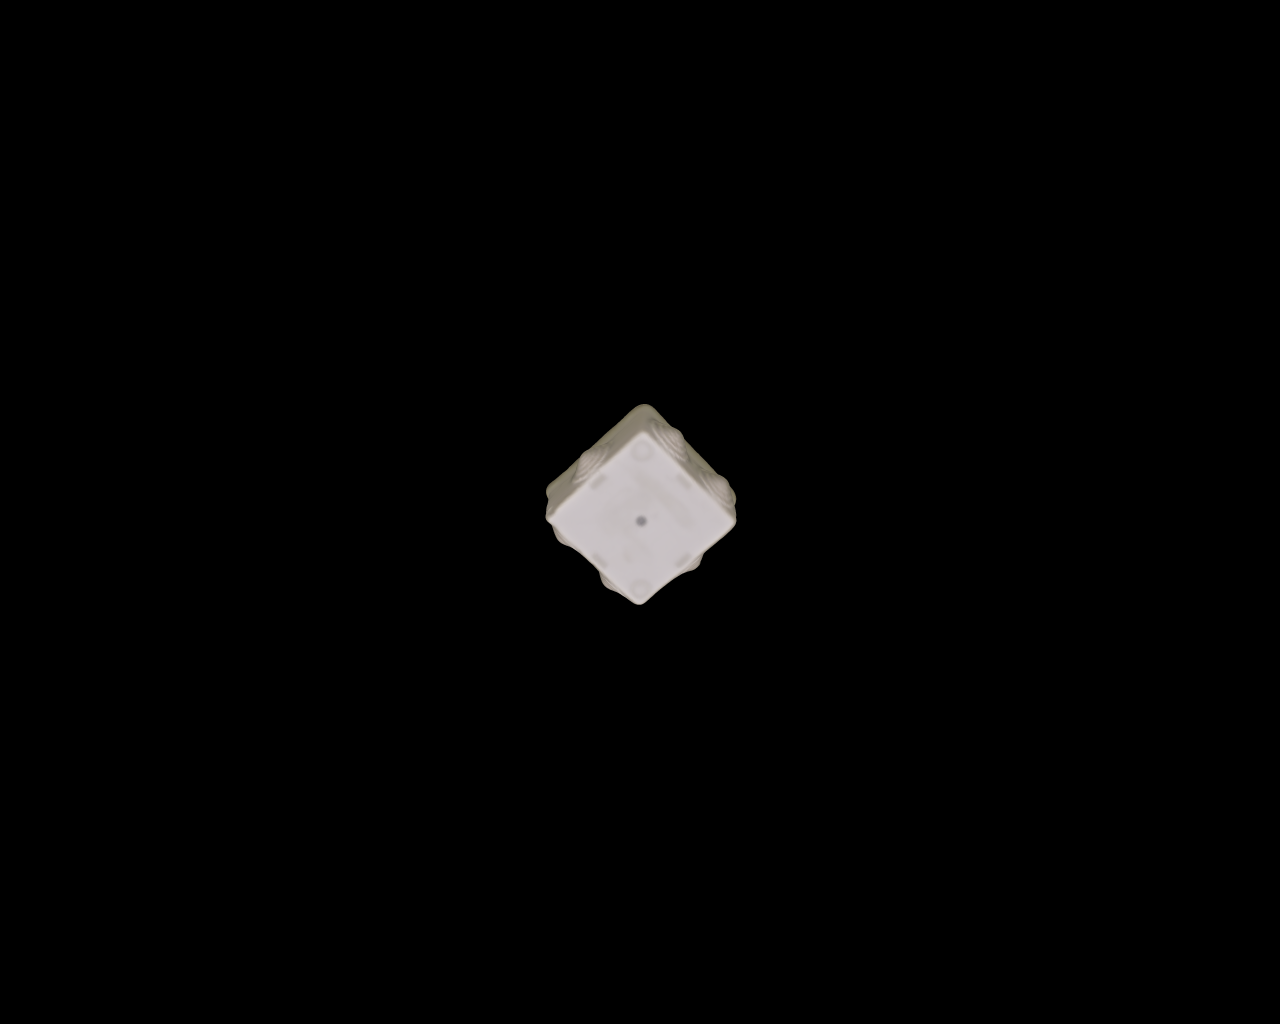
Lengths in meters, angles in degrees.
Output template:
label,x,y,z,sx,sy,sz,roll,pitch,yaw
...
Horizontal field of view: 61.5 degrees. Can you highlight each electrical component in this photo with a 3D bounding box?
label,x,y,z,sx,sy,sz,roll,pitch,yaw
electrical component,0.001,-0.003,0.650,0.099,0.099,0.048,-41,15,14
